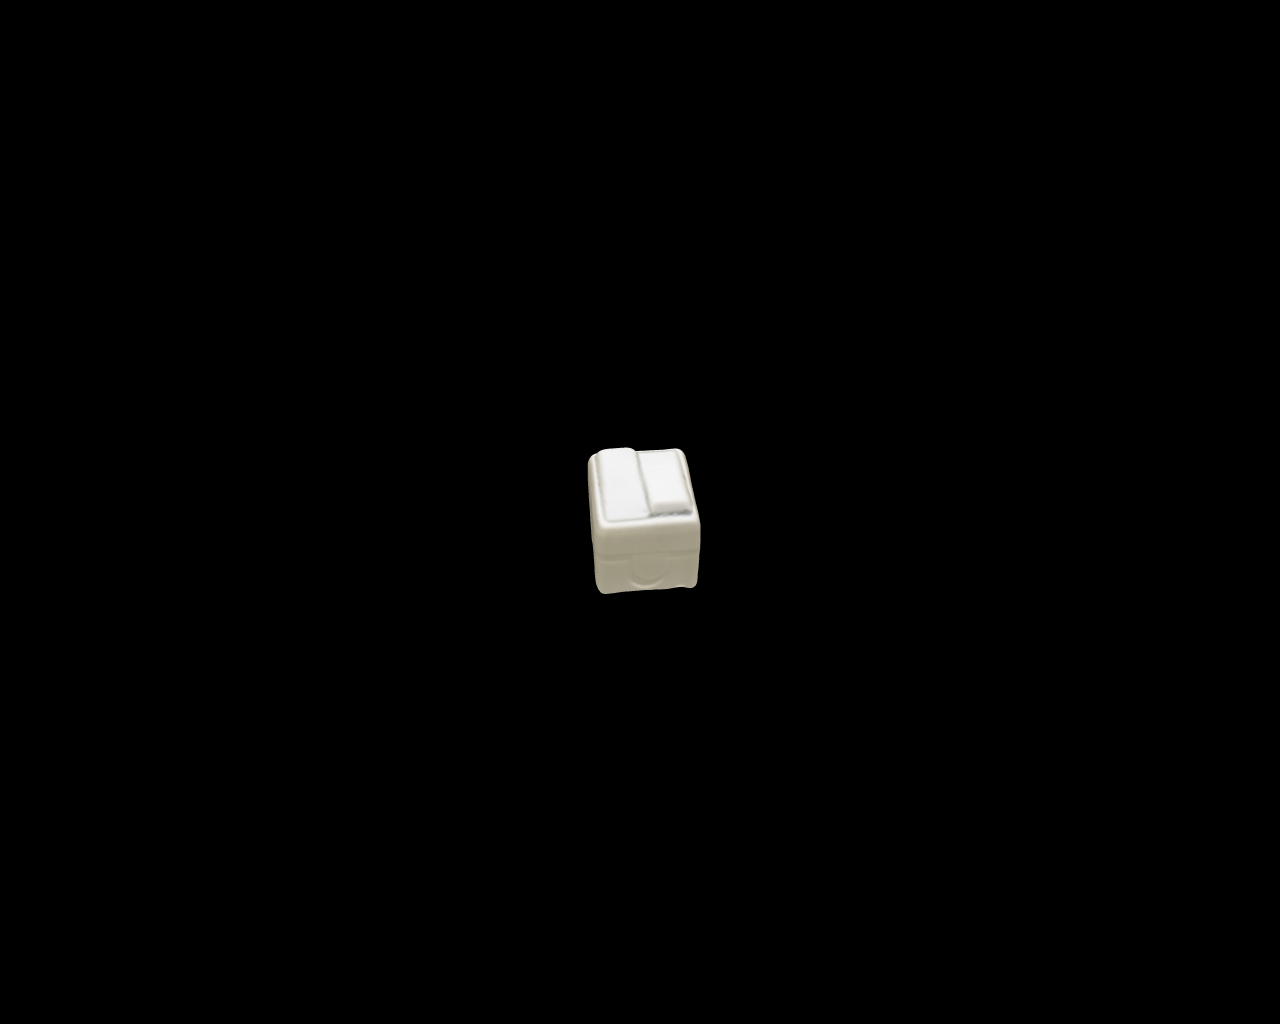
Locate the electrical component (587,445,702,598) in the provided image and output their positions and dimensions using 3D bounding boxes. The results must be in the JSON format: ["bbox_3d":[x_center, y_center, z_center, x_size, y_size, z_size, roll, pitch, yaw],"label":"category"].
[{"bbox_3d":[0.001,-0.003,0.650,0.062,0.061,0.096,-3,37,-4],"label":"electrical component"}]
